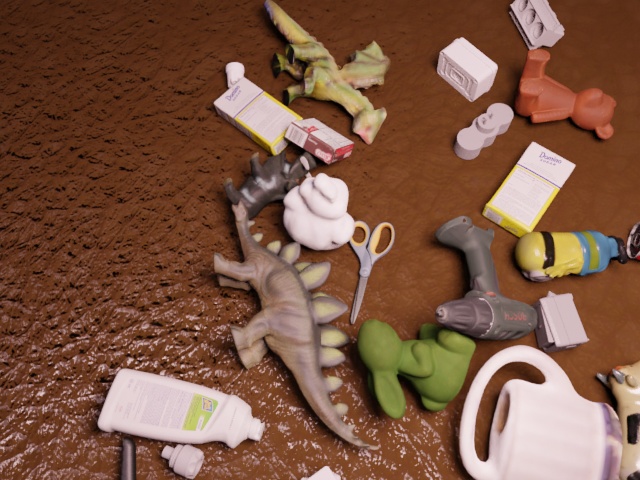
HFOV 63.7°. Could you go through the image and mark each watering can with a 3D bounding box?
[{"bbox_3d":[0.312,0.339,0.757,0.224,0.103,0.351,13,80,9],"label":"watering can"}]

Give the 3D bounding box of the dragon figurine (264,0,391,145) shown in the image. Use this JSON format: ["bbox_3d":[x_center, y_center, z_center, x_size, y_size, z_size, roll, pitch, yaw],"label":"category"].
[{"bbox_3d":[0.031,-0.384,1.117,0.243,0.120,0.417,-7,66,-18],"label":"dragon figurine"}]

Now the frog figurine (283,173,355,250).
[{"bbox_3d":[0.003,-0.045,0.903,0.137,0.158,0.124,42,79,-3],"label":"frog figurine"}]
